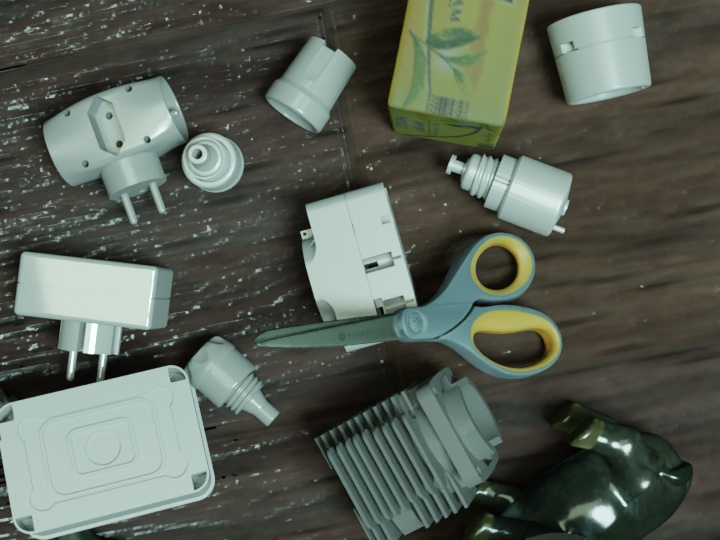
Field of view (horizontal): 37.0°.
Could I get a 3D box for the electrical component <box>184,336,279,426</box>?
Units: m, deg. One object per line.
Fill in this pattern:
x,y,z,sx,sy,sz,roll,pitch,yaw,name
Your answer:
-0.076,0.071,0.656,0.061,0.035,0.035,41,92,2,electrical component

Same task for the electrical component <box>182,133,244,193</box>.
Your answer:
-0.091,-0.066,0.646,0.035,0.061,0.035,0,89,5,electrical component

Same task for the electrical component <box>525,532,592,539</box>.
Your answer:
0.107,0.186,0.555,0.099,0.064,0.099,0,93,-3,electrical component

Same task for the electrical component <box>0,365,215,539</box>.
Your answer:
-0.148,0.107,0.633,0.113,0.057,0.078,-13,76,-9,electrical component

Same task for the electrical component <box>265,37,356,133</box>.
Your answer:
-0.029,-0.113,0.655,0.040,0.040,0.046,33,86,5,electrical component

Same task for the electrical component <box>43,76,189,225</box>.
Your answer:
-0.143,-0.068,0.660,0.077,0.043,0.079,-21,87,4,electrical component

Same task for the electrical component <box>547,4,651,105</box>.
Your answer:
0.142,-0.126,0.633,0.055,0.055,0.047,-12,91,4,electrical component

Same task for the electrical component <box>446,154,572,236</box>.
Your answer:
0.090,-0.050,0.642,0.078,0.040,0.040,21,90,5,electrical component

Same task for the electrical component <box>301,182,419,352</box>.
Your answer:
0.000,0.000,0.643,0.056,0.050,0.089,-16,87,4,electrical component

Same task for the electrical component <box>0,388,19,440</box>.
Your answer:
-0.237,0.095,0.666,0.040,0.040,0.046,29,85,5,electrical component

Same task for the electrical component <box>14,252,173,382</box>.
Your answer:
-0.164,0.031,0.659,0.083,0.047,0.075,7,89,2,electrical component
